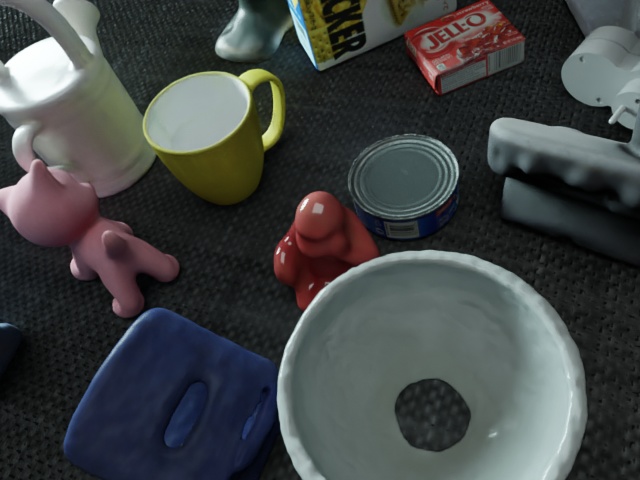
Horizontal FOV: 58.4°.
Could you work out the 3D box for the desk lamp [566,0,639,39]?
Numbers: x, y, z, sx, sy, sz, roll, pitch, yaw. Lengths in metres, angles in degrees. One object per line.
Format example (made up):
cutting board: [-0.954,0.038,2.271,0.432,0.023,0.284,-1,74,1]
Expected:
desk lamp: [0.263,-0.226,0.416,0.118,0.214,0.203,-12,54,7]

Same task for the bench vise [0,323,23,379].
bench vise: [-0.332,0.032,0.395,0.207,0.220,0.121,-10,54,8]

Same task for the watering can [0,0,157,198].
watering can: [-0.231,-0.139,0.502,0.101,0.194,0.172,-21,54,0]

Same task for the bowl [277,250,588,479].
bowl: [0.063,0.093,0.337,0.167,0.075,0.167,-7,55,10]

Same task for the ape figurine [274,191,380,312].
ape figurine: [0.004,0.001,0.406,0.077,0.092,0.076,12,60,22]

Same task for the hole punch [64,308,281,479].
hole punch: [-0.081,0.108,0.356,0.100,0.091,0.109,13,61,23]

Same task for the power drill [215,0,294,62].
power drill: [-0.093,-0.285,0.556,0.075,0.209,0.230,13,61,23]

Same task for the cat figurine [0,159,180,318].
cat figurine: [-0.189,-0.011,0.450,0.127,0.118,0.067,27,67,29]

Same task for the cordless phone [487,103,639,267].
cordless phone: [0.181,-0.079,0.355,0.147,0.185,0.094,19,63,26]
